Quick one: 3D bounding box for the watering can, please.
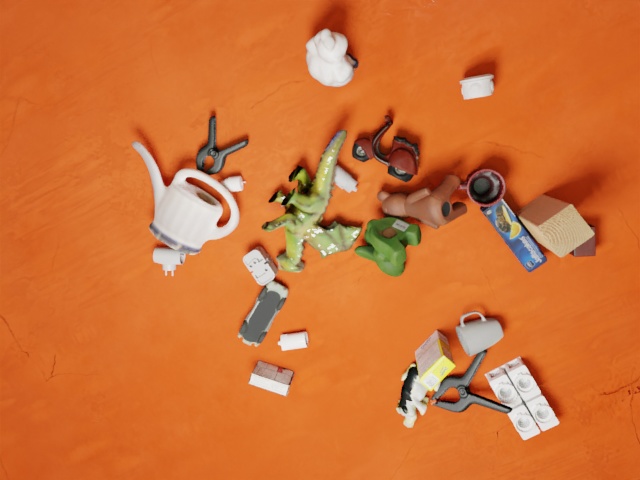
[{"bbox_3d":[-0.387,-0.100,1.384,0.348,0.105,0.222,31,102,0],"label":"watering can"}]

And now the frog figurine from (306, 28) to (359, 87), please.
[{"bbox_3d":[0.023,-0.442,1.259,0.122,0.161,0.137,-36,94,13],"label":"frog figurine"}]

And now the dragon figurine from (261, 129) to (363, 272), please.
[{"bbox_3d":[0.004,-0.068,1.350,0.240,0.124,0.406,38,108,-21],"label":"dragon figurine"}]
